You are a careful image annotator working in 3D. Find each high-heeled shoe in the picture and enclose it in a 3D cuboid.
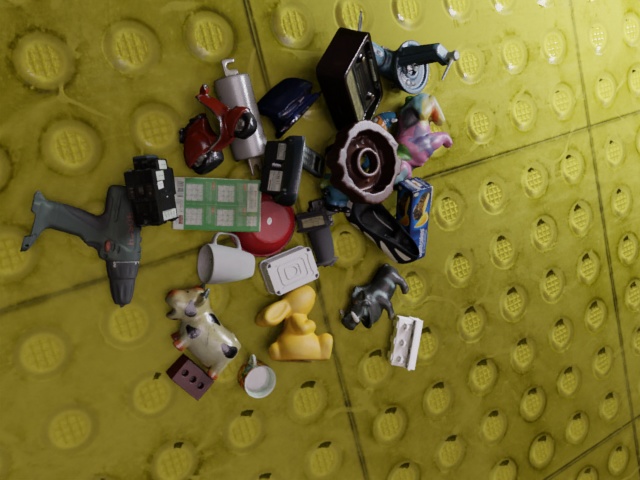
[{"bbox_3d":[0.138,-0.051,1.240,0.086,0.145,0.248,-38,110,-20],"label":"high-heeled shoe"}]

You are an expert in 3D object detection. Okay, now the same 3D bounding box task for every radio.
[{"bbox_3d":[0.070,-0.334,1.156,0.131,0.073,0.229,-64,160,-13],"label":"radio"}]

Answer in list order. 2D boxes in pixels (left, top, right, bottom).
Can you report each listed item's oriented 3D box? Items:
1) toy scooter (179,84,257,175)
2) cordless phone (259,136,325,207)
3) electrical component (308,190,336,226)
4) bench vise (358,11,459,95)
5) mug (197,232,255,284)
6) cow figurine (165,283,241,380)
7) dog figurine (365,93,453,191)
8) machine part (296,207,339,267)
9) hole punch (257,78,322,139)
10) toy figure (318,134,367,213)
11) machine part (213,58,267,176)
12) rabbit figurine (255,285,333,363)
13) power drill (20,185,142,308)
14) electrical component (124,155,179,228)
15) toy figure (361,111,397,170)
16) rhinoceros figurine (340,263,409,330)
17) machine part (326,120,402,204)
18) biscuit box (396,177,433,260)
[{"bbox_3d":[-0.219,-0.225,1.065,0.135,0.184,0.075,53,26,-1],"label":"toy scooter"},{"bbox_3d":[-0.043,-0.137,1.160,0.184,0.089,0.146,16,80,-64],"label":"cordless phone"},{"bbox_3d":[0.003,-0.074,1.241,0.063,0.021,0.094,-13,99,-25],"label":"electrical component"},{"bbox_3d":[0.191,-0.405,1.203,0.223,0.241,0.129,29,76,-41],"label":"bench vise"},{"bbox_3d":[-0.192,0.040,1.126,0.107,0.081,0.109,7,84,-38],"label":"mug"},{"bbox_3d":[-0.241,0.176,1.103,0.127,0.085,0.194,-44,108,-11],"label":"cow figurine"},{"bbox_3d":[0.197,-0.227,1.282,0.219,0.109,0.191,-30,107,-19],"label":"dog figurine"},{"bbox_3d":[-0.003,-0.004,1.222,0.084,0.039,0.138,-16,110,10],"label":"machine part"},{"bbox_3d":[-0.071,-0.289,1.144,0.142,0.116,0.092,-45,103,-17],"label":"hole punch"},{"bbox_3d":[0.044,-0.151,1.207,0.082,0.089,0.180,4,95,-59],"label":"toy figure"},{"bbox_3d":[-0.163,-0.253,1.117,0.079,0.079,0.243,-19,103,-24],"label":"machine part"},{"bbox_3d":[-0.060,0.183,1.193,0.162,0.122,0.173,10,75,-17],"label":"rabbit figurine"},{"bbox_3d":[-0.437,0.002,0.998,0.207,0.086,0.232,11,87,-23],"label":"power drill"},{"bbox_3d":[-0.320,-0.095,1.025,0.058,0.115,0.134,-6,96,3],"label":"electrical component"},{"bbox_3d":[0.126,-0.239,1.258,0.057,0.064,0.154,34,85,-50],"label":"toy figure"},{"bbox_3d":[0.128,0.142,1.288,0.190,0.073,0.112,-49,113,-16],"label":"rhinoceros figurine"},{"bbox_3d":[0.094,-0.165,1.152,0.179,0.056,0.179,-2,93,-34],"label":"machine part"},{"bbox_3d":[0.221,-0.045,1.287,0.059,0.063,0.202,-18,125,-23],"label":"biscuit box"}]
